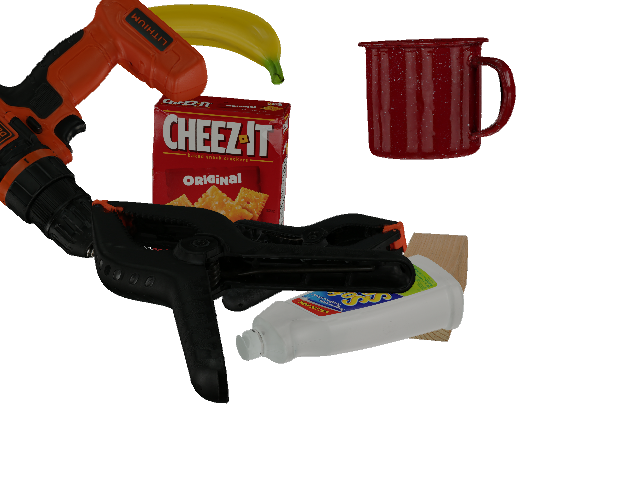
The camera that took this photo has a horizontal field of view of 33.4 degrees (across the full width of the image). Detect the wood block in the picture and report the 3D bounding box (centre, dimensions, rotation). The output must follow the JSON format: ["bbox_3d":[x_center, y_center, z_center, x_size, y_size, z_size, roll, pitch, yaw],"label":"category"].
[{"bbox_3d":[0.168,0.067,1.630,0.091,0.090,0.206,4,22,14],"label":"wood block"}]

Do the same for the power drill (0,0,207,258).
[{"bbox_3d":[-0.177,-0.095,0.809,0.187,0.184,0.057,-42,-13,-26],"label":"power drill"}]

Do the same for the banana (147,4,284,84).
[{"bbox_3d":[-0.116,-0.185,0.957,0.198,0.037,0.069,11,46,17],"label":"banana"}]

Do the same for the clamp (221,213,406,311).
[{"bbox_3d":[-0.010,0.016,0.957,0.172,0.039,0.120,-6,42,15],"label":"clamp"}]

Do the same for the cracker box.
[{"bbox_3d":[-0.127,-0.069,1.349,0.164,0.214,0.072,5,22,2],"label":"cracker box"}]

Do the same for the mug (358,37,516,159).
[{"bbox_3d":[0.084,-0.102,0.761,0.117,0.081,0.093,5,14,33],"label":"mug"}]

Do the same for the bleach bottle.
[{"bbox_3d":[0.029,0.087,1.180,0.250,0.068,0.103,-16,33,-26],"label":"bleach bottle"}]

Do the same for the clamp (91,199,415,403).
[{"bbox_3d":[-0.059,0.015,0.641,0.164,0.036,0.210,-21,34,-36],"label":"clamp"}]
